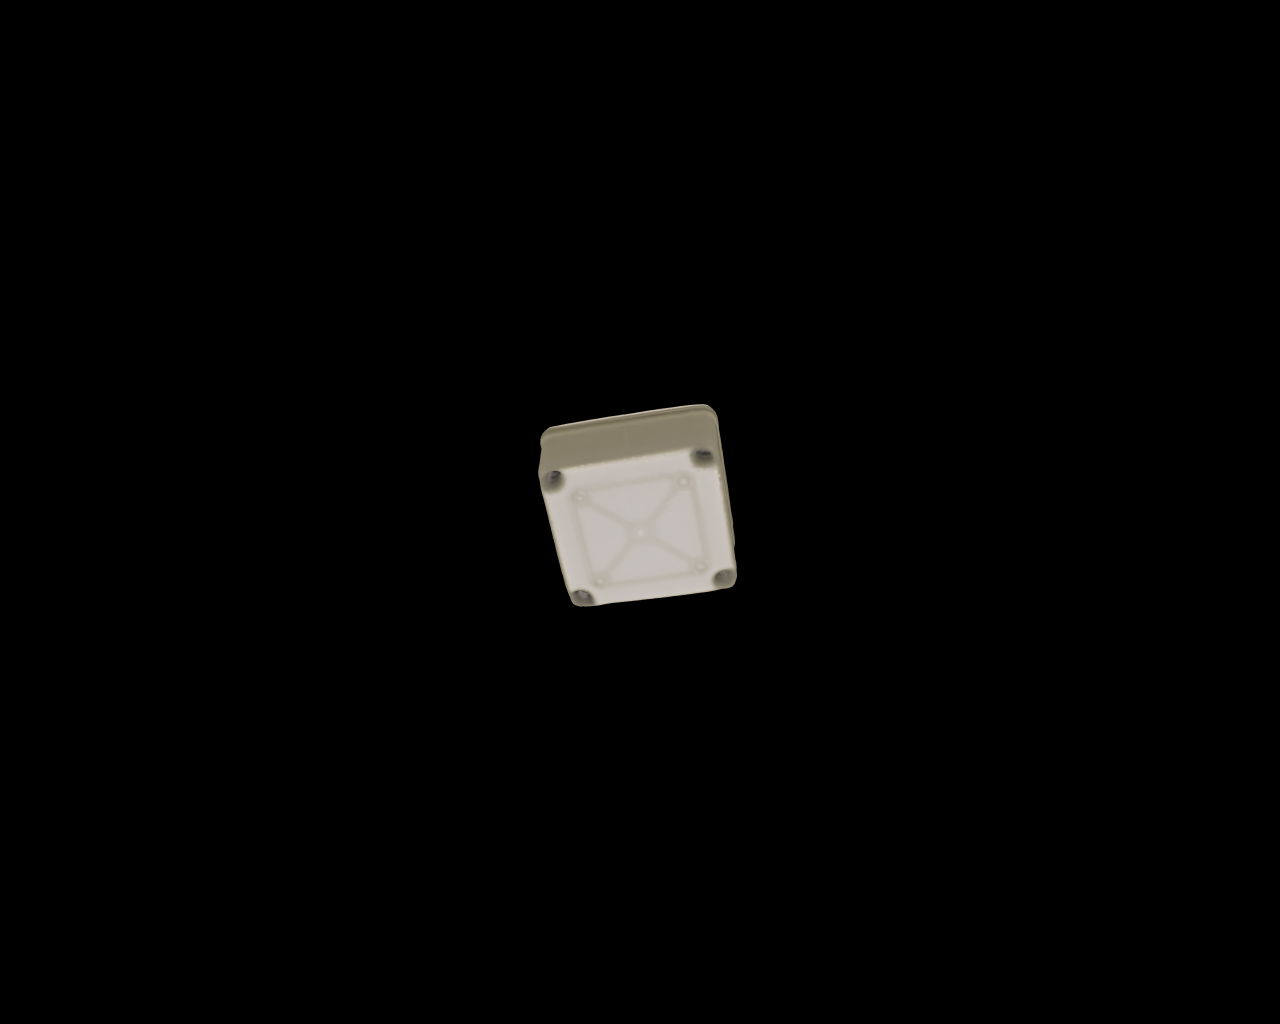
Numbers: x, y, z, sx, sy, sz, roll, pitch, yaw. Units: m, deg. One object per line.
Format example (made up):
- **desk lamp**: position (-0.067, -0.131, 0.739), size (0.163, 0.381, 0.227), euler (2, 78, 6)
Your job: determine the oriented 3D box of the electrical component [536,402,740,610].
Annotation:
- **electrical component**: position (0.001, -0.003, 0.650), size (0.109, 0.108, 0.056), euler (-8, 34, 5)
